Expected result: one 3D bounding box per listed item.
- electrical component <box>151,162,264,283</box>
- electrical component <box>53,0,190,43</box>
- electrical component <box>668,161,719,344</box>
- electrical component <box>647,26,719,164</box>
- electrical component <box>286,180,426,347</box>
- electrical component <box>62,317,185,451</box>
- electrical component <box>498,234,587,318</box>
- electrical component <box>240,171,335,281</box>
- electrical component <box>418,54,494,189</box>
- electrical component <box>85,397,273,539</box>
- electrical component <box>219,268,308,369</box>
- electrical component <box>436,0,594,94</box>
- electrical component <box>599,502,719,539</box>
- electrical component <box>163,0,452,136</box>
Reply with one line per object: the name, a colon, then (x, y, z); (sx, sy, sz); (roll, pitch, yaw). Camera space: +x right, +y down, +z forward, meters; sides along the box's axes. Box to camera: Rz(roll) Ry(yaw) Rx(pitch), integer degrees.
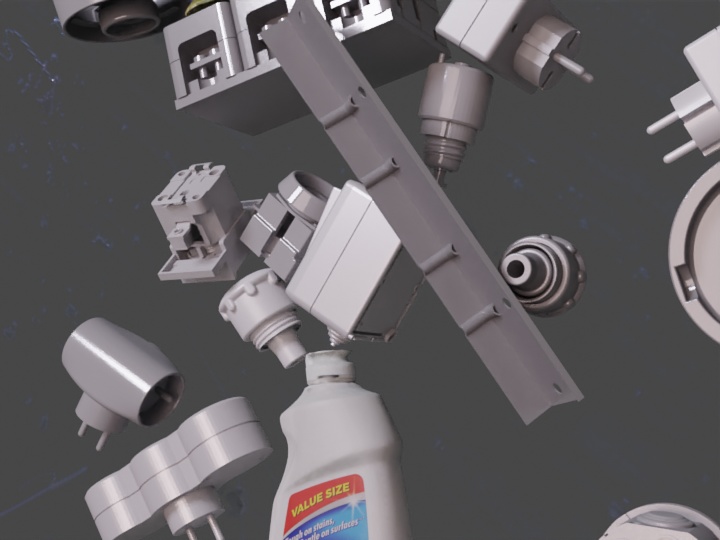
electrical component: (-0.099, -0.031, 0.693); (0.042, 0.081, 0.063); (-3, 125, 25)
electrical component: (-0.161, -0.195, 0.731); (0.099, 0.099, 0.064); (-15, 85, 25)
electrical component: (0.217, -0.007, 0.544); (0.108, 0.060, 0.108); (-2, 85, 26)
electrical component: (0.191, -0.085, 0.570); (0.077, 0.047, 0.065); (-32, 73, 21)
electrical component: (0.000, 0.000, 0.650); (0.061, 0.062, 0.096); (34, 99, 25)
electrical component: (-0.170, 0.085, 0.740); (0.077, 0.044, 0.079); (31, 100, 25)
electrical component: (0.097, 0.002, 0.602); (0.048, 0.062, 0.048); (-2, 84, 26)
electrical component: (-0.039, -0.029, 0.683); (0.066, 0.048, 0.055); (42, 112, 23)
electrical component: (0.054, -0.088, 0.643); (0.040, 0.040, 0.078); (13, 92, 27)
electrical component: (-0.112, 0.148, 0.702); (0.138, 0.052, 0.073); (-36, 71, 20)
electrical component: (-0.057, 0.033, 0.689); (0.048, 0.048, 0.062); (-39, 77, 19)
electrical component: (0.097, -0.126, 0.600); (0.076, 0.083, 0.047); (38, 103, 24)
electrical component: (0.159, 0.165, 0.564); (0.080, 0.051, 0.080); (-2, 85, 27)
electrical component: (-0.034, -0.143, 0.664); (0.150, 0.089, 0.061); (-18, 78, 25)
